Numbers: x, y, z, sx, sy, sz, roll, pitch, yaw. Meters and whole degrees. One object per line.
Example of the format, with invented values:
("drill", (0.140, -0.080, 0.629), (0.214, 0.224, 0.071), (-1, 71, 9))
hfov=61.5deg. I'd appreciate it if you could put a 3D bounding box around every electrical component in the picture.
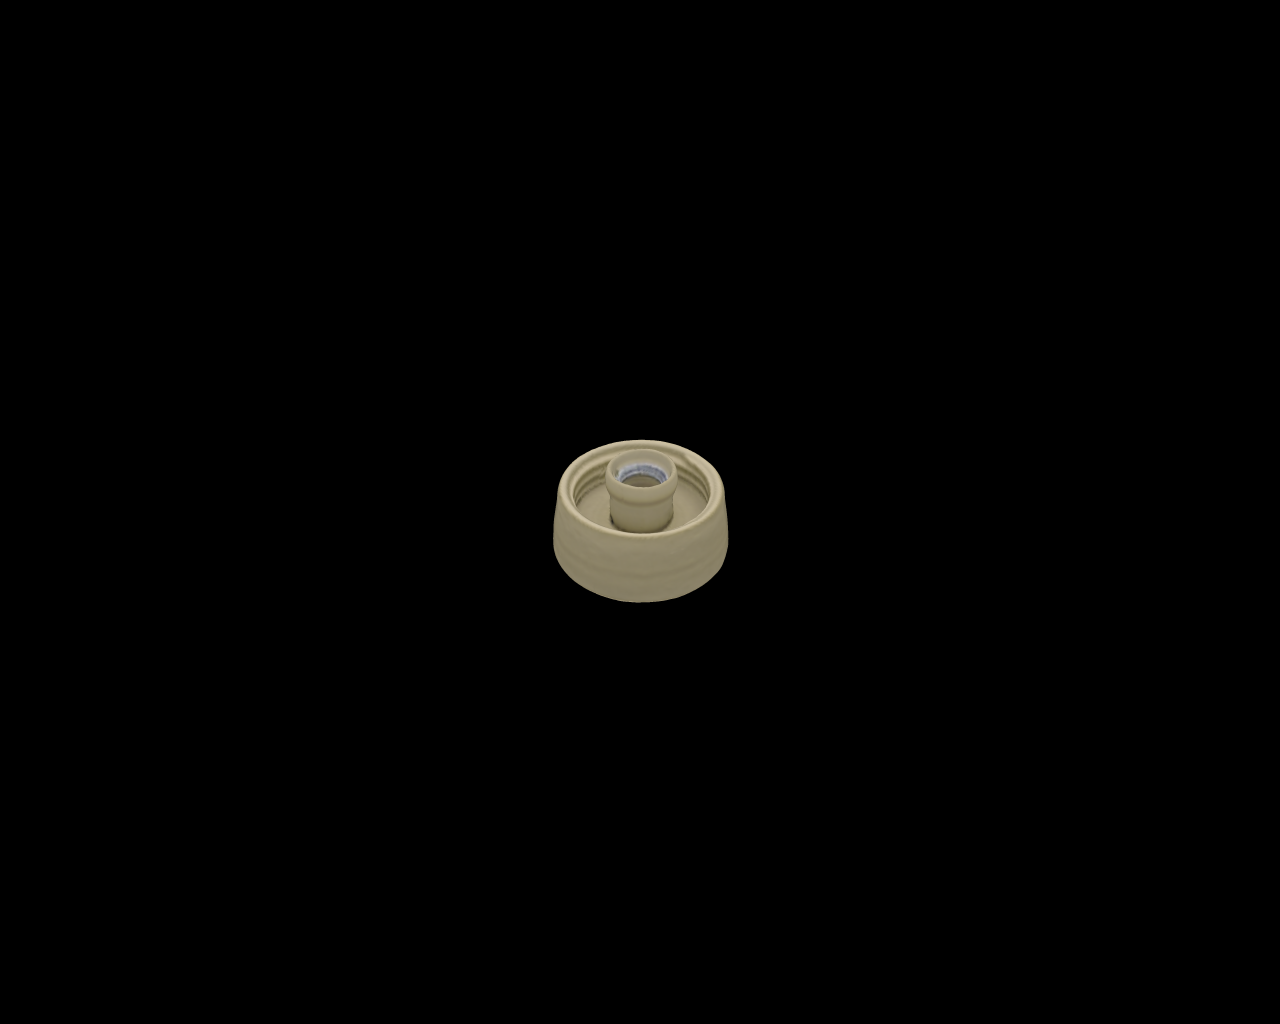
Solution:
("electrical component", (0.001, -0.003, 0.650), (0.108, 0.060, 0.108), (0, 38, 0))
